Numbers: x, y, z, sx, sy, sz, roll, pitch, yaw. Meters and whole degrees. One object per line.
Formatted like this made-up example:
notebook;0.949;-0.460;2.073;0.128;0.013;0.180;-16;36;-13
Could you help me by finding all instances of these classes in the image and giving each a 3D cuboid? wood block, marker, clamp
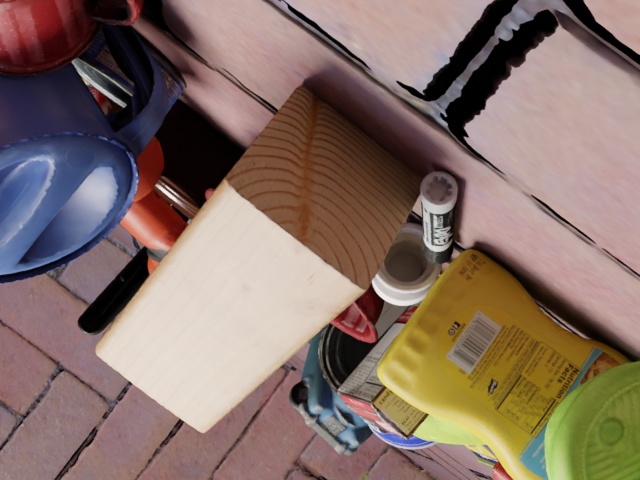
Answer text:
wood block;-0.042;0.020;0.618;0.090;0.090;0.206;38;139;-5
marker;0.066;-0.009;0.594;0.020;0.020;0.121;34;170;14
clamp;-0.158;0.007;1.062;0.036;0.165;0.209;35;-159;11

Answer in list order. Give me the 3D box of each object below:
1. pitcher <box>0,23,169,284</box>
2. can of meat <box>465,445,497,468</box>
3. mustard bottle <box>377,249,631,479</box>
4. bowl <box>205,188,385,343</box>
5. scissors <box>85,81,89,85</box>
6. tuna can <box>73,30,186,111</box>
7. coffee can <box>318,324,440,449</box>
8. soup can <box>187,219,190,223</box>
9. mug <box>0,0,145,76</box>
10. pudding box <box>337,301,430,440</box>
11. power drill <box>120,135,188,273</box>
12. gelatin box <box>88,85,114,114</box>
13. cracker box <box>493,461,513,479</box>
pitcher;-0.211;-0.107;0.669;0.243;0.148;0.145;58;137;26
can of meat;0.156;0.174;1.034;0.084;0.057;0.102;41;169;-10
mustard bottle;0.135;0.096;0.621;0.191;0.096;0.058;36;172;4
bowl;-0.005;0.001;0.763;0.162;0.055;0.162;40;168;9
scissors;-0.197;-0.153;0.857;0.096;0.016;0.202;42;169;-35
tuna can;-0.138;-0.119;0.747;0.086;0.033;0.086;33;172;5
coffee can;0.067;0.114;0.923;0.103;0.102;0.140;32;169;28
soup can;-0.076;0.006;1.023;0.102;0.068;0.068;35;170;5
mug;-0.150;-0.141;0.561;0.117;0.093;0.081;17;166;-3
pudding box;0.068;0.074;0.701;0.039;0.113;0.090;42;170;-8
power drill;-0.100;-0.003;0.768;0.185;0.057;0.187;17;153;45
gelatin box;-0.190;-0.091;0.961;0.030;0.073;0.089;-10;152;14
cracker box;0.202;0.198;0.733;0.164;0.072;0.213;35;169;20
